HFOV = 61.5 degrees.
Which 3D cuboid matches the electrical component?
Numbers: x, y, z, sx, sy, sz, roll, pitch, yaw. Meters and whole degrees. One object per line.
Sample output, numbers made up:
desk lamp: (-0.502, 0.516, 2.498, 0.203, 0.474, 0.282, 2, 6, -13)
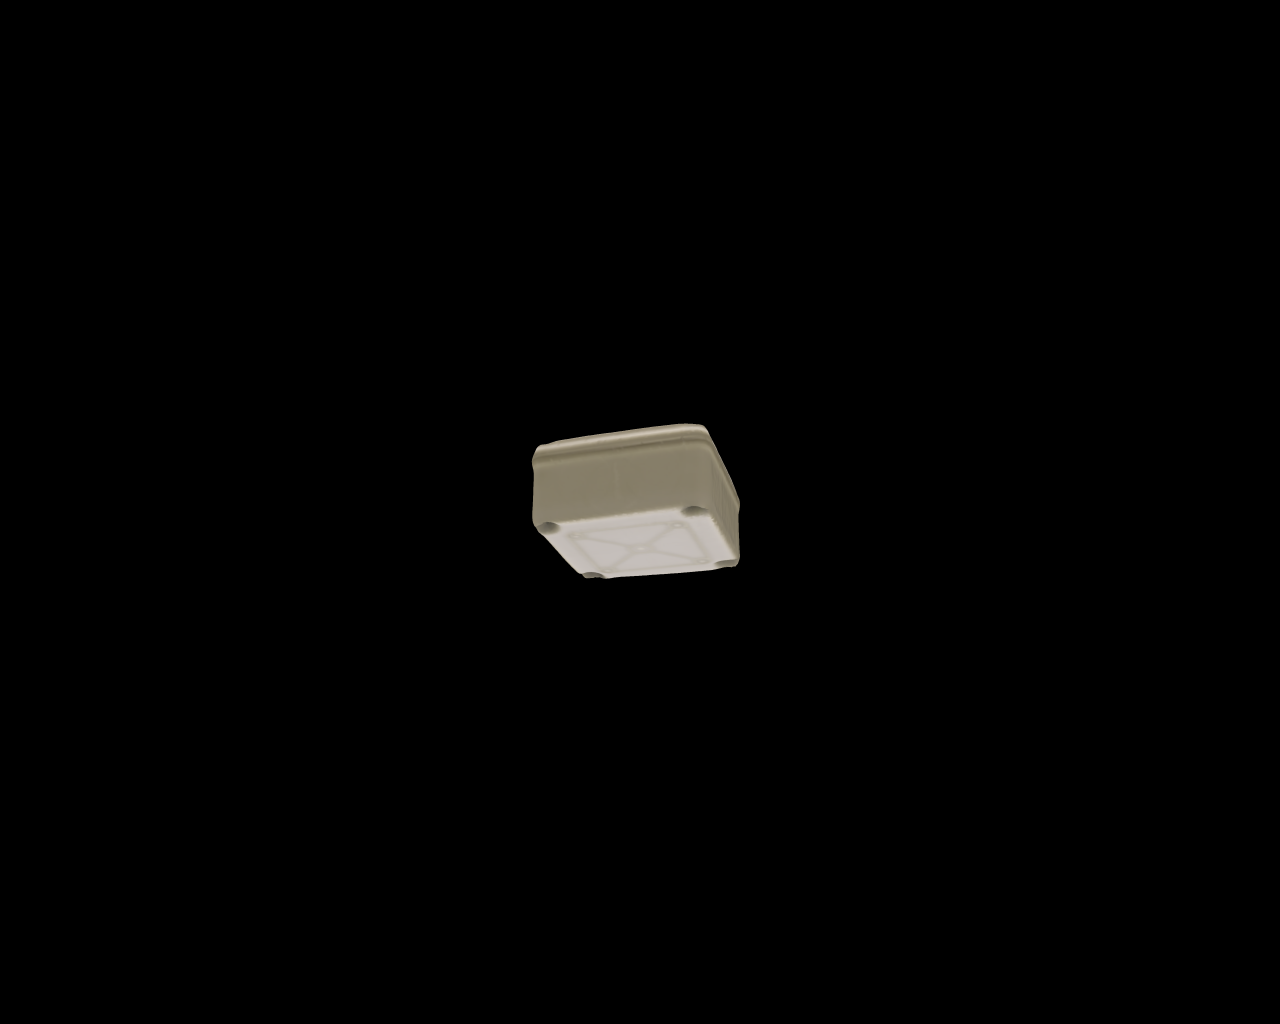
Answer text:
electrical component: (0.001, -0.003, 0.650, 0.109, 0.056, 0.108, -6, -23, 14)
